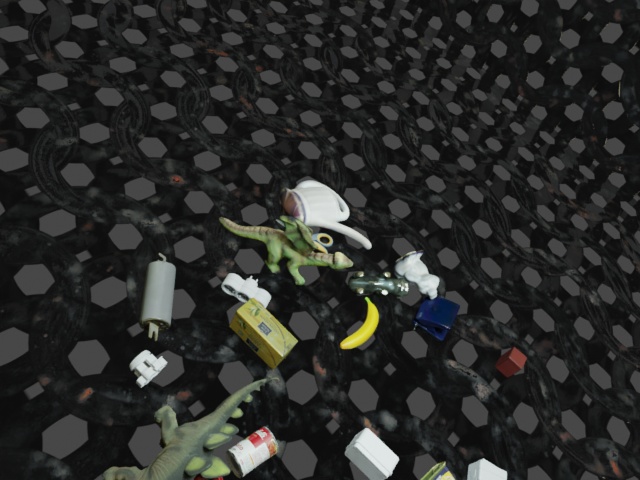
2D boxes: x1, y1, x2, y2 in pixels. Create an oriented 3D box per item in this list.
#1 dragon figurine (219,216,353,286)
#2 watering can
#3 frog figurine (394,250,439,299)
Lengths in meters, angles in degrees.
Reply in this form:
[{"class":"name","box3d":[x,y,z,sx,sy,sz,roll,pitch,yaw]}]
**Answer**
[{"class":"dragon figurine","box3d":[-0.097,-0.006,1.483,0.410,0.238,0.125,29,54,-4]},{"class":"watering can","box3d":[0.005,-0.083,1.652,0.225,0.101,0.354,-8,44,-31]},{"class":"frog figurine","box3d":[0.312,0.122,1.648,0.161,0.122,0.136,68,12,14]}]
